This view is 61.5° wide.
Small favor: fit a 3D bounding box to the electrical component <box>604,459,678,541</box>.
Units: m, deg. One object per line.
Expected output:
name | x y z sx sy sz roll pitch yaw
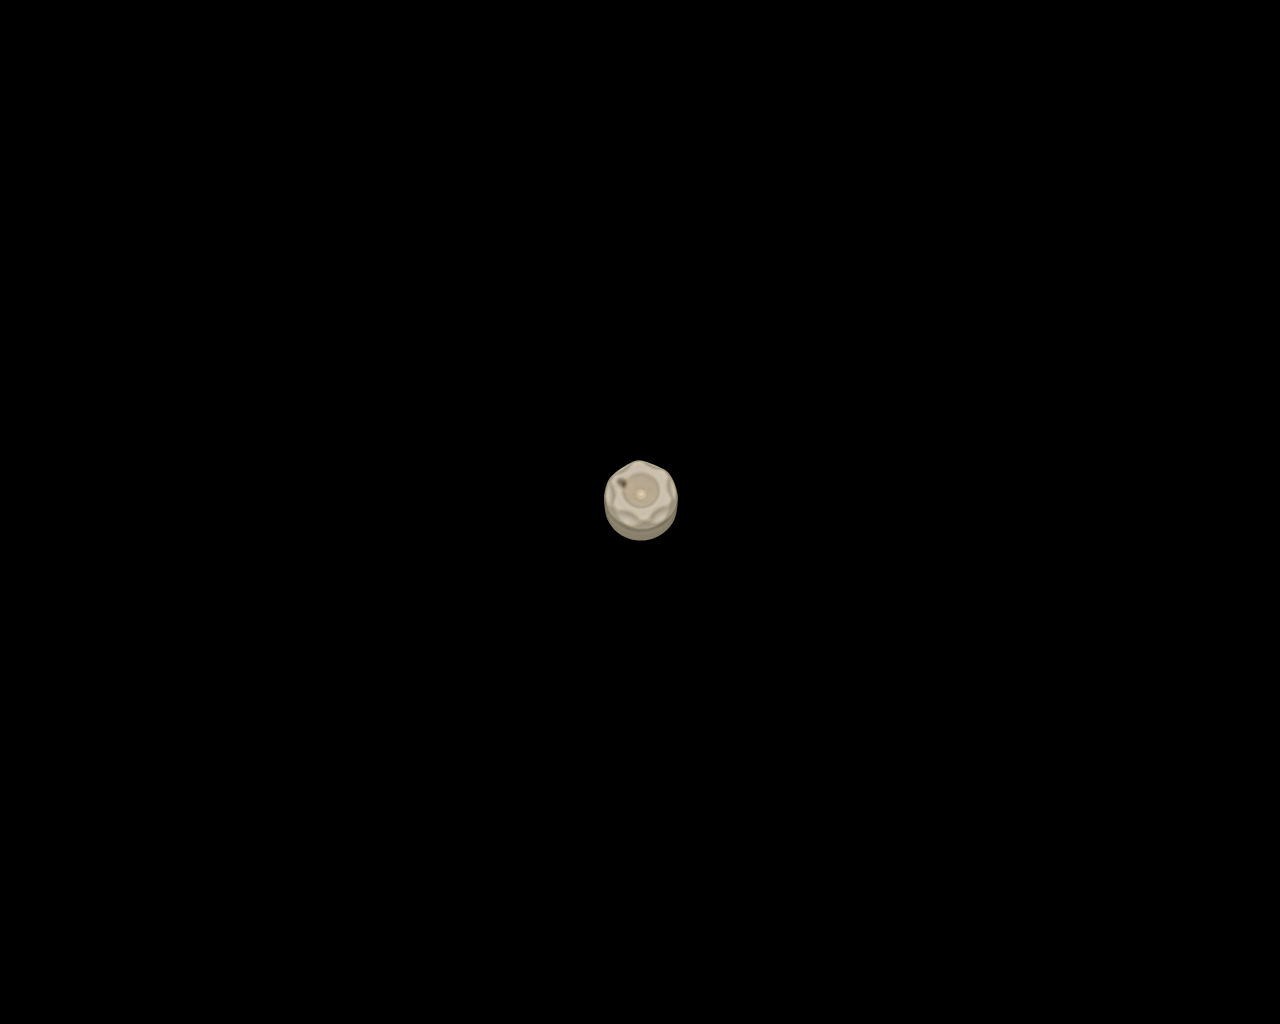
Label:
electrical component | 0.001 -0.003 0.650 0.043 0.043 0.062 0 -21 0
